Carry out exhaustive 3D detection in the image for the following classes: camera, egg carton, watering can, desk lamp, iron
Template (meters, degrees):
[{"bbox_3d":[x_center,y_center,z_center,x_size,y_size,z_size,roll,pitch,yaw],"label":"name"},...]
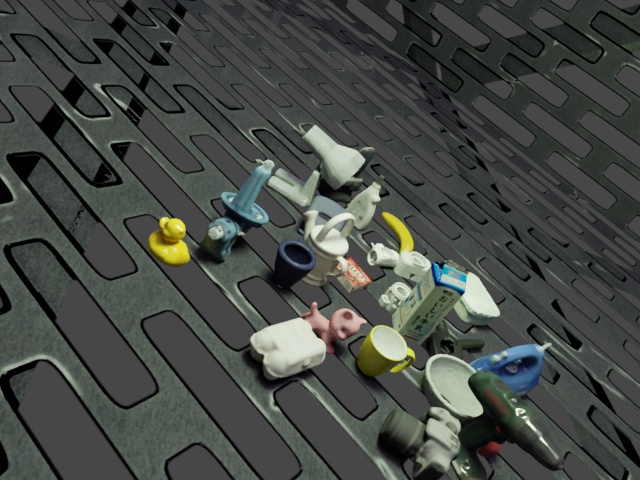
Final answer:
[{"bbox_3d":[0.196,0.372,1.102,0.137,0.100,0.143,34,33,3],"label":"camera"},{"bbox_3d":[-0.061,0.215,1.125,0.151,0.069,0.107,-10,52,-46],"label":"egg carton"},{"bbox_3d":[0.011,0.005,1.346,0.172,0.194,0.101,39,33,11],"label":"watering can"},{"bbox_3d":[-0.008,-0.196,1.577,0.203,0.213,0.118,30,33,-2],"label":"desk lamp"},{"bbox_3d":[0.442,0.299,1.362,0.259,0.141,0.118,2,43,-38],"label":"iron"}]

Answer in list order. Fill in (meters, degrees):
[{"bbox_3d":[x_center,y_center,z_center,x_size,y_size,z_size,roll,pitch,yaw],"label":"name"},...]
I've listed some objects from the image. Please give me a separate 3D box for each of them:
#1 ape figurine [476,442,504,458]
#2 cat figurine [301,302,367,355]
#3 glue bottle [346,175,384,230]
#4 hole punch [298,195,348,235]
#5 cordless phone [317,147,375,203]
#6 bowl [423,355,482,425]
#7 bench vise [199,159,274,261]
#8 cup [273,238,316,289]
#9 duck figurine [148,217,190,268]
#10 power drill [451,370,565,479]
[{"bbox_3d":[0.359,0.405,1.201,0.078,0.092,0.076,25,33,-10],"label":"ape figurine"},{"bbox_3d":[0.028,0.174,1.208,0.128,0.117,0.067,29,33,-5],"label":"cat figurine"},{"bbox_3d":[0.136,-0.114,1.625,0.037,0.173,0.078,-13,53,-47],"label":"glue bottle"},{"bbox_3d":[0.011,-0.048,1.512,0.109,0.091,0.101,29,33,-4],"label":"hole punch"},{"bbox_3d":[0.073,-0.205,1.682,0.148,0.185,0.094,-7,49,-44],"label":"cordless phone"},{"bbox_3d":[0.286,0.337,1.246,0.168,0.074,0.167,22,34,-15],"label":"bowl"},{"bbox_3d":[-0.166,-0.064,1.268,0.122,0.219,0.207,24,34,-11],"label":"bench vise"},{"bbox_3d":[-0.066,0.055,1.309,0.092,0.095,0.118,25,33,-10],"label":"cup"},{"bbox_3d":[-0.306,-0.002,1.194,0.104,0.086,0.078,45,35,20],"label":"duck figurine"},{"bbox_3d":[0.339,0.381,1.108,0.076,0.208,0.229,6,41,-34],"label":"power drill"}]
